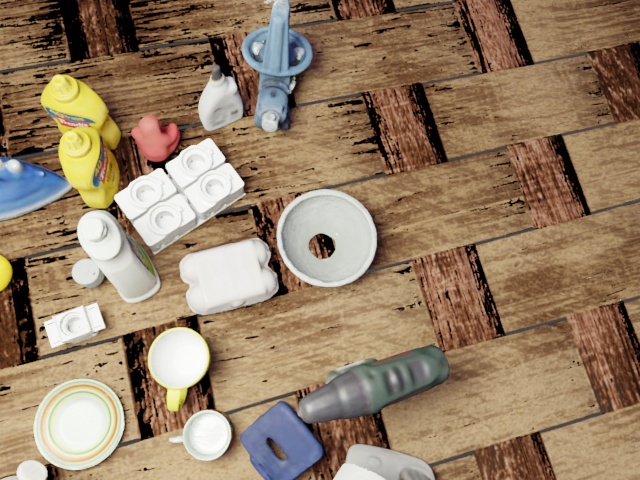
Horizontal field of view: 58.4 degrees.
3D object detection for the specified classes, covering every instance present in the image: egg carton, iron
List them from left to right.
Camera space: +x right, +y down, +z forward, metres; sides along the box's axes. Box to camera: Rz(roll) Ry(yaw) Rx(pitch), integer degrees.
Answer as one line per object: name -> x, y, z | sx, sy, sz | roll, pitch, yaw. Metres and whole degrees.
iron -> -0.536, -0.099, 0.886 | 0.258, 0.141, 0.118 | -6, 77, -9
egg carton -> -0.147, 0.061, 0.935 | 0.150, 0.069, 0.107 | -15, 78, -11

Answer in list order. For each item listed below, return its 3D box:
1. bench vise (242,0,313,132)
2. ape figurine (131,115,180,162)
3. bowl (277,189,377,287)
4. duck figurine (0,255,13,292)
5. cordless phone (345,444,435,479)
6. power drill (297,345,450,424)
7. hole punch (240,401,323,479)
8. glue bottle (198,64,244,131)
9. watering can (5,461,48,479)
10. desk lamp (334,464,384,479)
bench vise -> -0.062, -0.294, 0.958 | 0.121, 0.219, 0.207 | -12, 78, -10
ape figurine -> -0.280, -0.179, 0.966 | 0.078, 0.092, 0.076 | 12, 75, -4
bowl -> 0.009, 0.003, 0.967 | 0.167, 0.074, 0.167 | 2, 76, -7
duck figurine -> -0.536, 0.042, 0.879 | 0.104, 0.086, 0.077 | 16, 74, -3
cordless phone -> 0.112, 0.362, 0.833 | 0.147, 0.185, 0.094 | 13, 74, -4
power drill -> 0.069, 0.219, 0.851 | 0.230, 0.208, 0.075 | -17, 78, -11
hole punch -> -0.059, 0.313, 0.871 | 0.101, 0.091, 0.108 | -39, 84, -15
glue bottle -> -0.167, -0.243, 0.955 | 0.078, 0.173, 0.037 | -24, 80, -12
watering can -> -0.436, 0.370, 0.753 | 0.101, 0.194, 0.173 | 19, 74, -2
desk lamp -> 0.025, 0.414, 0.793 | 0.118, 0.213, 0.203 | 37, 74, 3
